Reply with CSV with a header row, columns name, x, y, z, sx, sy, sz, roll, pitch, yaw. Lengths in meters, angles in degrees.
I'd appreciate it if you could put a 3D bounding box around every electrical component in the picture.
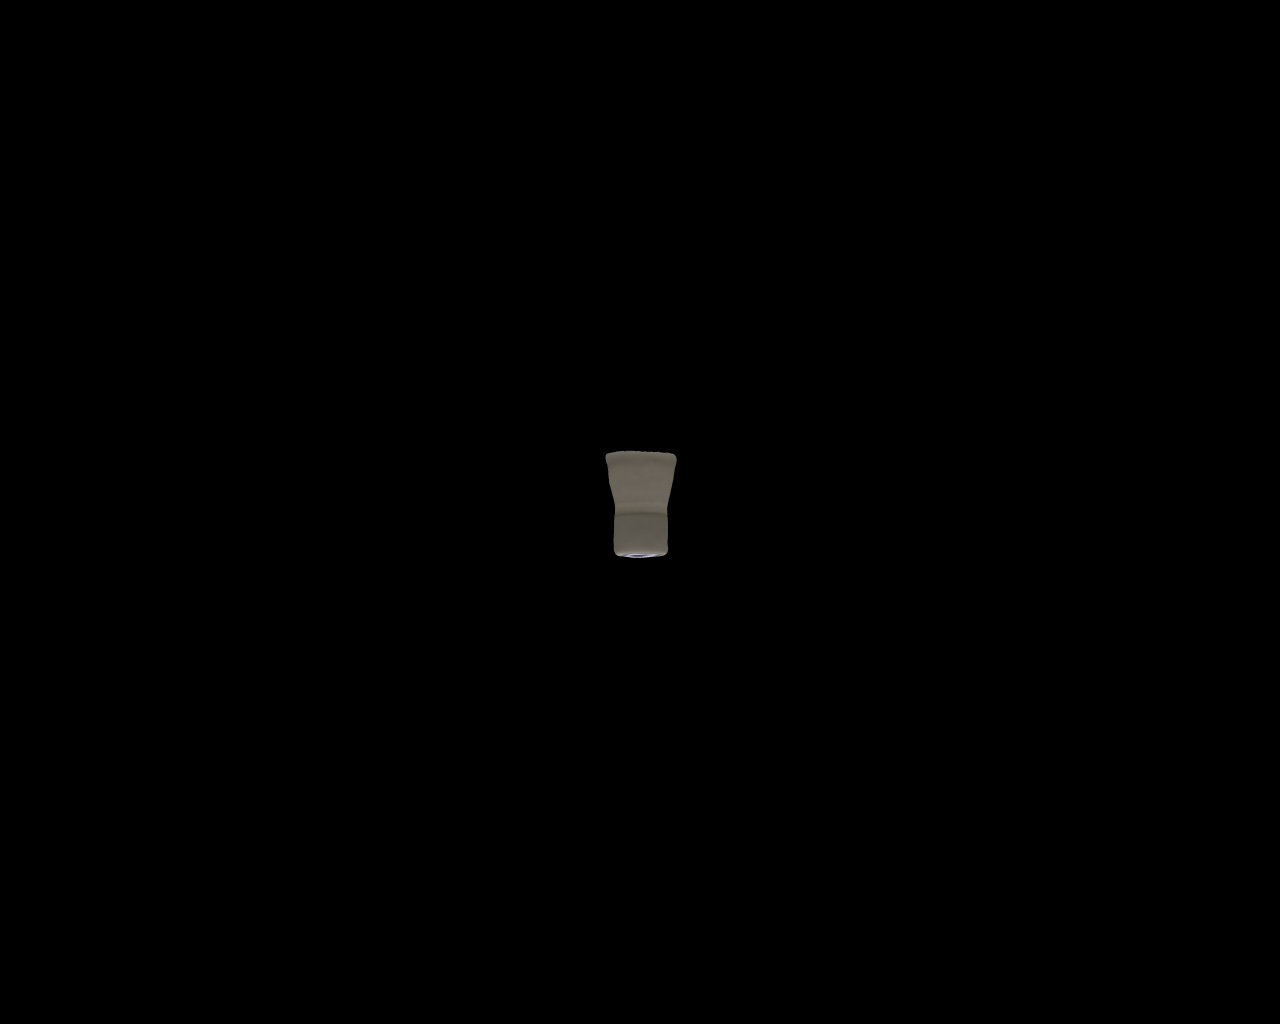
name,x,y,z,sx,sy,sz,roll,pitch,yaw
electrical component,0.001,-0.003,0.650,0.044,0.065,0.044,0,-7,0
